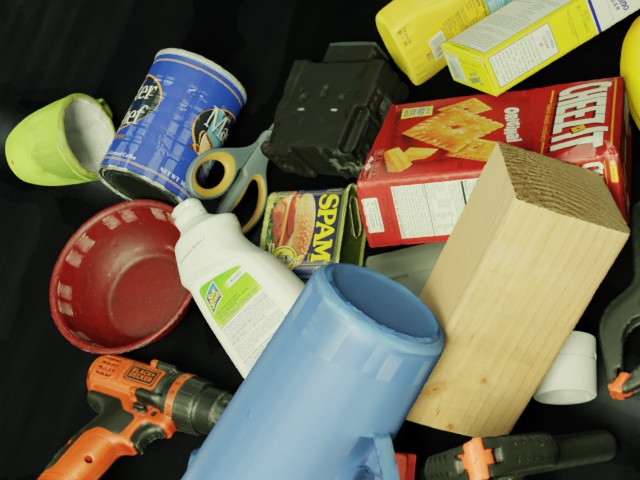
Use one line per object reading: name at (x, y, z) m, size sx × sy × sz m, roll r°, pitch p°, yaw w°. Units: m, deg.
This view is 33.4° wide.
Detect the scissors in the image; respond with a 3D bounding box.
scissors at (-0.069, -0.101, 1.054) m, size 0.016 × 0.096 × 0.201 m, roll -9°, pitch 58°, yaw 56°

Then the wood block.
wood block at (0.137, 0.043, 0.809) m, size 0.090 × 0.206 × 0.091 m, roll 16°, pitch 30°, yaw -12°

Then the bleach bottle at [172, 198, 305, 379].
bleach bottle at (-0.047, 0.060, 0.930) m, size 0.103 × 0.068 × 0.251 m, roll -43°, pitch 69°, yaw 17°

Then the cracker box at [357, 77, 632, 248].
cracker box at (0.152, -0.070, 0.910) m, size 0.214 × 0.072 × 0.164 m, roll -5°, pitch 29°, yaw 20°

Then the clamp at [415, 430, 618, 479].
clamp at (0.120, 0.164, 0.776) m, size 0.165 × 0.209 × 0.036 m, roll -18°, pitch 73°, yaw 20°

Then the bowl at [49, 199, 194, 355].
bowl at (-0.178, 0.043, 1.035) m, size 0.162 × 0.055 × 0.162 m, roll -9°, pitch 61°, yaw 17°

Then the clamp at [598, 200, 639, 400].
clamp at (0.286, 0.054, 0.856) m, size 0.120 × 0.039 × 0.171 m, roll 15°, pitch 76°, yaw 33°

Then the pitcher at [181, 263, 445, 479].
pitcher at (-0.003, 0.148, 0.789) m, size 0.149 × 0.145 × 0.243 m, roll 29°, pitch 110°, yaw -2°

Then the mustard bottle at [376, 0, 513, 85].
mustard bottle at (0.148, -0.237, 1.024) m, size 0.191 × 0.096 × 0.058 m, roll -37°, pitch 55°, yaw 1°

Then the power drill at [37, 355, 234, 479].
power drill at (-0.164, 0.188, 0.924) m, size 0.185 × 0.057 × 0.187 m, roll 11°, pitch 46°, yaw 31°

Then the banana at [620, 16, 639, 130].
banana at (0.307, -0.119, 0.939) m, size 0.069 × 0.037 × 0.198 m, roll -18°, pitch 59°, yaw -9°

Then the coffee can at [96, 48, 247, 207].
coffee can at (-0.148, -0.106, 1.071) m, size 0.103 × 0.102 × 0.140 m, roll 15°, pitch 71°, yaw 27°

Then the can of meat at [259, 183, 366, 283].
can of meat at (-0.007, 0.001, 0.989) m, size 0.084 × 0.057 × 0.102 m, roll -2°, pitch 64°, yaw 23°

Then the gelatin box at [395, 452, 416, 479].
gelatin box at (0.053, 0.210, 0.837) m, size 0.030 × 0.089 × 0.073 m, roll 8°, pitch 67°, yaw 1°

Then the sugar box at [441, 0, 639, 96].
sugar box at (0.207, -0.199, 0.978) m, size 0.176 × 0.048 × 0.093 m, roll -29°, pitch 25°, yaw -7°
